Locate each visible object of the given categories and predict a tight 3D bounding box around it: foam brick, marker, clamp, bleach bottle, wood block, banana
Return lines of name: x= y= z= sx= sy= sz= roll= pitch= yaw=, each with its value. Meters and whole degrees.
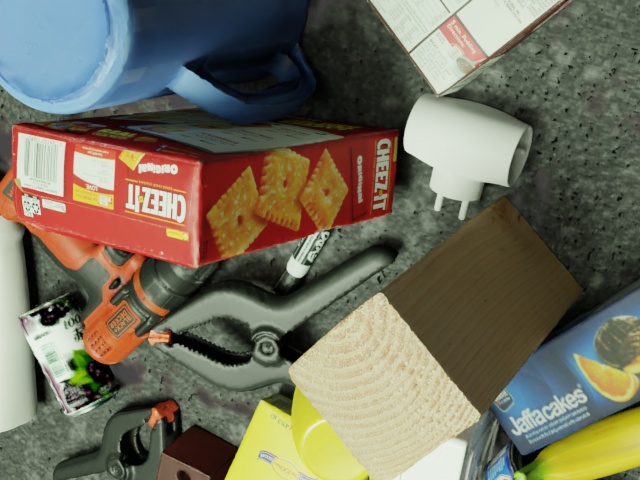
foam brick: x=-0.111 y=0.216 z=0.947 sx=0.053 sy=0.051 sz=0.078 roll=22 pitch=117 yaw=21
marker: x=-0.005 y=0.001 z=0.830 sx=0.020 sy=0.020 sz=0.121 roll=38 pitch=122 yaw=13
clamp: x=-0.031 y=0.088 z=0.845 sx=0.210 sy=0.036 sz=0.164 roll=-4 pitch=107 yaw=16
bleach bottle: x=-0.317 y=0.049 z=0.999 sx=0.103 sy=0.067 sz=0.251 roll=13 pitch=110 yaw=33
wood block: x=0.082 y=0.057 z=0.687 sx=0.091 sy=0.205 sz=0.090 roll=50 pitch=123 yaw=5
banana: x=0.229 y=0.132 z=0.713 sx=0.198 sy=0.069 sz=0.037 roll=-22 pitch=95 yaw=18
clamp: x=-0.173 y=0.219 z=0.991 sx=0.120 sy=0.039 sz=0.172 roll=47 pitch=123 yaw=5

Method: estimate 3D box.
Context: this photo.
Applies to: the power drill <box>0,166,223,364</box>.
power drill: x=-0.183 y=-0.004 z=0.905 sx=0.185 sy=0.057 sz=0.187 roll=-41 pitch=85 yaw=34

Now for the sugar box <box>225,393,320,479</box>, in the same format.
sugar box: x=-0.039 y=0.226 z=0.886 sx=0.093 sy=0.048 sz=0.176 roll=27 pitch=100 yaw=19

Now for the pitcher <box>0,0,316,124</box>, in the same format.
pitcher: x=-0.103 y=-0.146 z=0.699 sx=0.149 sy=0.242 sz=0.145 roll=6 pitch=108 yaw=21

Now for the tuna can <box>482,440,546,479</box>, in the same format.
tuna can: x=0.160 y=0.180 z=0.760 sx=0.086 sy=0.086 sz=0.034 roll=42 pitch=120 yaw=10

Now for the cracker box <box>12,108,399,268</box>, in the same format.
cracker box: x=-0.071 y=-0.044 z=0.720 sx=0.164 sy=0.213 sz=0.072 roll=13 pitch=106 yaw=34

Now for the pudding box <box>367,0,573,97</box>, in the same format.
pudding box: x=0.098 y=-0.162 z=0.702 sx=0.114 sy=0.039 sz=0.090 roll=-37 pitch=87 yaw=32
